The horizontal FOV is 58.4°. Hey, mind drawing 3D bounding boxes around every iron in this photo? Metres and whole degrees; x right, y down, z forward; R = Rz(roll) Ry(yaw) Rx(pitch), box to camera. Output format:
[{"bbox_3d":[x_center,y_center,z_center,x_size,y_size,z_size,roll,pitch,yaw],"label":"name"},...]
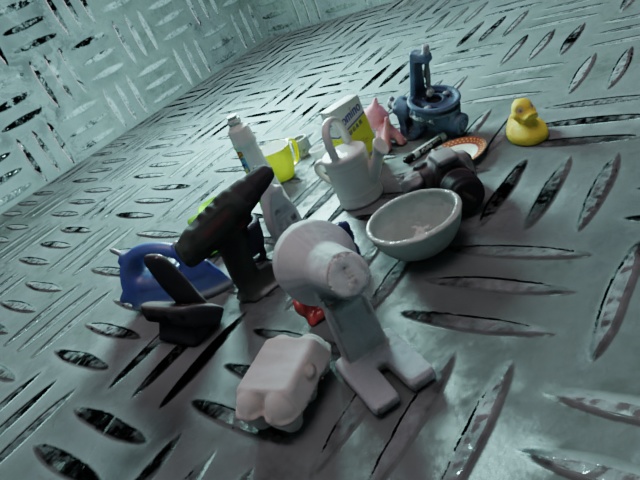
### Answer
[{"bbox_3d":[-0.311,0.056,1.177,0.257,0.142,0.119,-11,31,26],"label":"iron"}]

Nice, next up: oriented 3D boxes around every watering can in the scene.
[{"bbox_3d":[0.062,-0.171,1.201,0.172,0.194,0.101,-18,29,14],"label":"watering can"}]

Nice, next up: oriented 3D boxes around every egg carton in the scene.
[{"bbox_3d":[-0.047,0.195,0.797,0.107,0.069,0.150,-7,33,31],"label":"egg carton"}]

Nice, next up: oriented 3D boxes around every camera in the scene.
[{"bbox_3d":[0.229,-0.104,1.049,0.143,0.101,0.136,-25,28,1],"label":"camera"}]

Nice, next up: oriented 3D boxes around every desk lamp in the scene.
[{"bbox_3d":[0.037,0.084,0.763,0.118,0.214,0.202,-32,29,-12],"label":"desk lamp"}]

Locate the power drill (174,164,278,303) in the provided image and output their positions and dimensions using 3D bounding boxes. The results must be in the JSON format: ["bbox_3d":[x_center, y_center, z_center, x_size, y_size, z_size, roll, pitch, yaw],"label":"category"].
[{"bbox_3d":[-0.142,0.001,1.060,0.230,0.209,0.075,-37,30,-20],"label":"power drill"}]

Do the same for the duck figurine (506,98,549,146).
[{"bbox_3d":[0.412,-0.247,1.160,0.077,0.086,0.104,-26,28,0],"label":"duck figurine"}]

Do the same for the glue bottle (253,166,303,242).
[{"bbox_3d":[-0.097,-0.080,1.199,0.078,0.173,0.037,-40,31,-26],"label":"glue bottle"}]

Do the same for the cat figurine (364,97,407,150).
[{"bbox_3d":[0.151,-0.293,1.419,0.067,0.118,0.127,-28,28,-4],"label":"cat figurine"}]

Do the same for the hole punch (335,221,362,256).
[{"bbox_3d":[0.010,0.004,1.055,0.108,0.091,0.101,-25,28,2],"label":"hole punch"}]

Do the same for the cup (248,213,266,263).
[{"bbox_3d":[-0.153,0.014,1.169,0.091,0.095,0.118,-12,31,25],"label":"cup"}]

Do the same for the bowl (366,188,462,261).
[{"bbox_3d":[0.167,-0.014,0.974,0.167,0.075,0.167,-20,28,11],"label":"bowl"}]

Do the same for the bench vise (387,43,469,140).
[{"bbox_3d":[0.224,-0.335,1.322,0.206,0.220,0.122,-3,35,36],"label":"bench vise"}]

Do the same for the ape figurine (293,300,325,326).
[{"bbox_3d":[-0.011,0.081,0.938,0.077,0.092,0.076,-15,30,19],"label":"ape figurine"}]

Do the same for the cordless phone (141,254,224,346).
[{"bbox_3d":[-0.274,0.094,1.034,0.147,0.185,0.094,-4,35,35],"label":"cordless phone"}]
